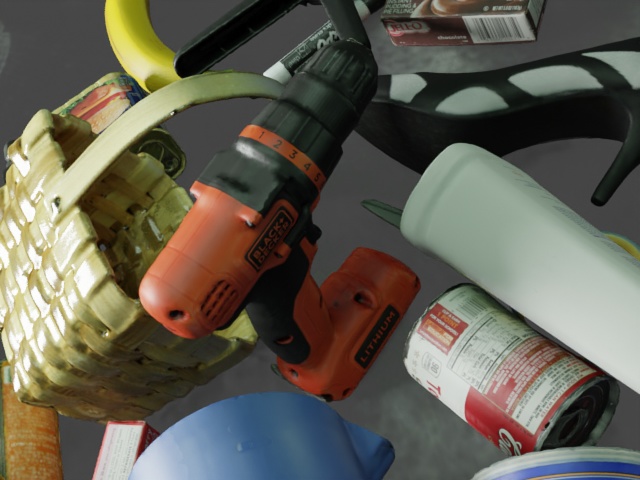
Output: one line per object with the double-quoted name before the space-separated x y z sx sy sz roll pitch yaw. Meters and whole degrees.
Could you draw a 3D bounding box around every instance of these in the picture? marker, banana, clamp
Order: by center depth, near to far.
"clamp" 0.000 -0.195 0.809 0.165 0.036 0.209 9 55 35
"marker" 0.009 -0.157 0.811 0.121 0.020 0.020 -40 53 -3
"banana" -0.139 -0.169 0.878 0.069 0.037 0.198 -21 53 -19

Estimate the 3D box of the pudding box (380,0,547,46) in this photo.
"pudding box" 0.109 -0.185 0.770 0.114 0.039 0.090 6 64 27

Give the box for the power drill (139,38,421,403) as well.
"power drill" -0.004 0.001 0.616 0.057 0.187 0.184 29 76 36

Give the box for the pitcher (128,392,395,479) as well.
"pitcher" -0.017 0.204 0.503 0.149 0.144 0.243 -52 38 21

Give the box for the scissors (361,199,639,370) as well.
"scissors" 0.119 0.002 0.666 0.096 0.016 0.202 -41 53 -5

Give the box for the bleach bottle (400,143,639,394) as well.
"bleach bottle" 0.157 0.041 0.544 0.251 0.102 0.068 40 105 40

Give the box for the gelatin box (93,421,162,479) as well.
"gelatin box" -0.107 0.162 0.634 0.030 0.073 0.089 -3 60 22

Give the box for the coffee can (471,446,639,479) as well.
"coffee can" 0.125 0.181 0.499 0.103 0.102 0.140 -12 57 18

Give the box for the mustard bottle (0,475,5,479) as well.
"mustard bottle" -0.261 0.167 0.631 0.192 0.058 0.096 -9 23 8

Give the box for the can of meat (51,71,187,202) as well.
"can of meat" -0.164 -0.069 0.813 0.102 0.057 0.084 -34 50 2

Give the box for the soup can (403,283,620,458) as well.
"soup can" 0.104 0.077 0.594 0.068 0.068 0.102 -47 53 -8
